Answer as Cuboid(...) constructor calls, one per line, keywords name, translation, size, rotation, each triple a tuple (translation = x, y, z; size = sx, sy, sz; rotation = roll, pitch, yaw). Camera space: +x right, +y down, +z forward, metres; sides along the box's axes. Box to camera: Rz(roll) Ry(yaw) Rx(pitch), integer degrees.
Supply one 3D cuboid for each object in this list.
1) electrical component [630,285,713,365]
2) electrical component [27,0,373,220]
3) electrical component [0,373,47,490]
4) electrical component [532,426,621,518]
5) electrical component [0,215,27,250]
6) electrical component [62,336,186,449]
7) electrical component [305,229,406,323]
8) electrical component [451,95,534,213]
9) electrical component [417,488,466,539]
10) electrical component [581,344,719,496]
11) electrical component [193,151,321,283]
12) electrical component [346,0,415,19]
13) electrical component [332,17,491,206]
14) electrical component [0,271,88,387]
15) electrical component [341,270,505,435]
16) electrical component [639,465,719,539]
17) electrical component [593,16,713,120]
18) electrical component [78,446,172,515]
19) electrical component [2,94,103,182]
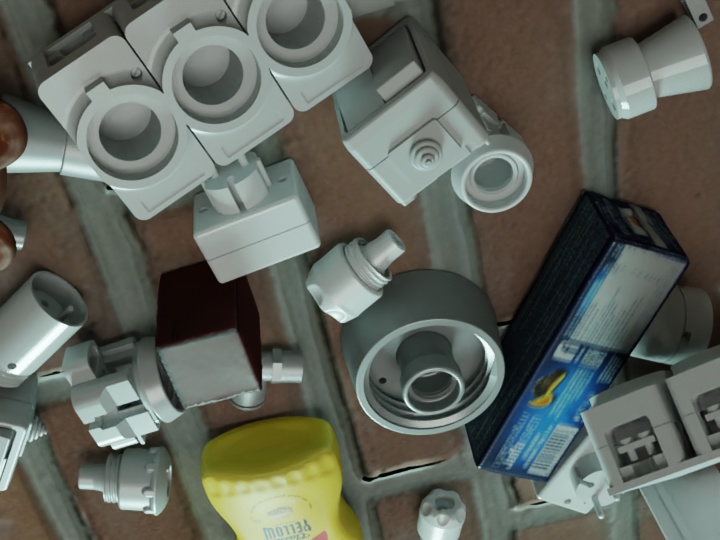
Cuboid(name="electrical component", translation=(0.202, 0.035, 0.722), size=(0.047, 0.055, 0.055), rotation=(9, 123, -10))
Cuboid(name="electrical component", translation=(-0.081, -0.107, 0.556), size=(0.150, 0.061, 0.089), rotation=(-35, 123, -1))
Cuboid(name="electrical component", translation=(-0.252, 0.101, 0.696), size=(0.096, 0.061, 0.061), rotation=(16, 121, -18))
Cuboid(name="electrical component", translation=(0.170, 0.145, 0.779), size=(0.047, 0.075, 0.083), rotation=(21, 119, -21))
Cuboid(name="electrical component", translation=(-0.226, -0.026, 0.624), size=(0.062, 0.048, 0.048), rotation=(12, 122, -24))
Cuboid(name="electrical component", translation=(-0.148, 0.076, 0.697), size=(0.057, 0.058, 0.078), rotation=(-17, 125, 7))
Cuboid(name="electrical component", translation=(0.000, 0.000, 0.674), size=(0.062, 0.043, 0.043), rotation=(-39, 121, 17))
Cuboid(name="electrical component", translation=(0.074, -0.065, 0.632), size=(0.066, 0.055, 0.048), rotation=(36, 113, -28))
Cuboid(name="electrical component", translation=(0.060, 0.198, 0.826), size=(0.035, 0.035, 0.061), rotation=(1, 127, -9))
Cuboid(name="electrical component", translation=(0.225, 0.093, 0.699), size=(0.105, 0.060, 0.186), rotation=(-27, 162, 24))
Cuboid(name="electrical component", translation=(-0.069, -0.043, 0.631), size=(0.066, 0.047, 0.076), rotation=(-21, 125, 6))
Cuboid(name="electrical component", translation=(0.017, -0.158, 0.569), size=(0.065, 0.044, 0.044), rotation=(-15, 125, 8))
Cuboid(name="electrical component", translation=(0.024, -0.087, 0.584), size=(0.062, 0.096, 0.061), rotation=(-36, 122, 16))
Cuboid(name="electrical component", translation=(-0.213, 0.043, 0.672), size=(0.081, 0.043, 0.043), rotation=(-41, 120, 19))
Cuboid(name="electrical component", translation=(0.044, 0.061, 0.712), size=(0.108, 0.060, 0.108), rotation=(-4, 125, -6))
Cuboid(name="electrical component", translation=(0.258, 0.191, 0.801), size=(0.057, 0.113, 0.078), rotation=(-31, 123, 10))
Cuboid(name="electrical component", translation=(0.168, -0.115, 0.618), size=(0.055, 0.045, 0.045), rotation=(-21, 125, 7))
Cuboid(name="electrical component", translation=(-0.164, 0.146, 0.751), size=(0.062, 0.048, 0.048), rotation=(4, 124, -2))
Cuboid(name="electrical component", translation=(-0.169, -0.071, 0.602), size=(0.065, 0.044, 0.044), rotation=(8, 123, -19))
